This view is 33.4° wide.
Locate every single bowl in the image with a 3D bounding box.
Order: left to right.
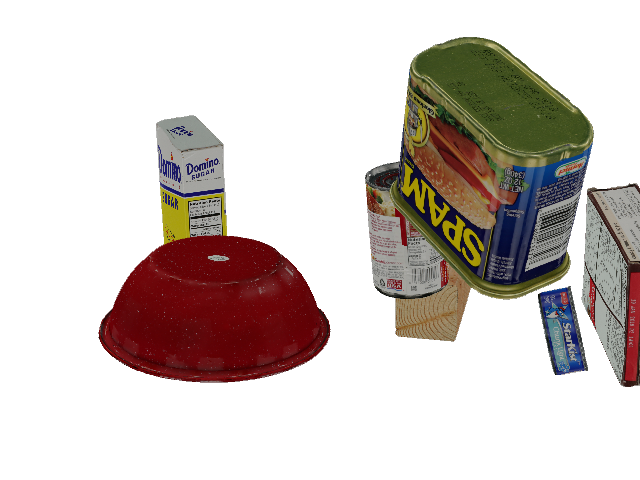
[{"bbox_3d":[-0.072,0.037,0.738,0.162,0.055,0.162,2,20,-1],"label":"bowl"}]

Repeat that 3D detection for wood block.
[{"bbox_3d":[0.177,0.066,1.624,0.091,0.090,0.206,4,22,13],"label":"wood block"}]

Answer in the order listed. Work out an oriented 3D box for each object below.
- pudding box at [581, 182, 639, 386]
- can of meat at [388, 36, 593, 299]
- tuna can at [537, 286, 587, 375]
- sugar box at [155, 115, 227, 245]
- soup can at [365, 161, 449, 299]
[{"bbox_3d":[0.199,0.026,0.686,0.039,0.090,0.113,-4,27,0],"label":"pudding box"},{"bbox_3d":[0.080,-0.037,0.513,0.057,0.084,0.102,-20,47,-23],"label":"can of meat"},{"bbox_3d":[0.242,0.090,1.065,0.034,0.086,0.086,-12,-3,13],"label":"tuna can"},{"bbox_3d":[-0.118,-0.017,0.981,0.048,0.176,0.093,-12,26,-19],"label":"sugar box"},{"bbox_3d":[0.076,-0.009,0.916,0.068,0.102,0.068,-5,23,2],"label":"soup can"}]
